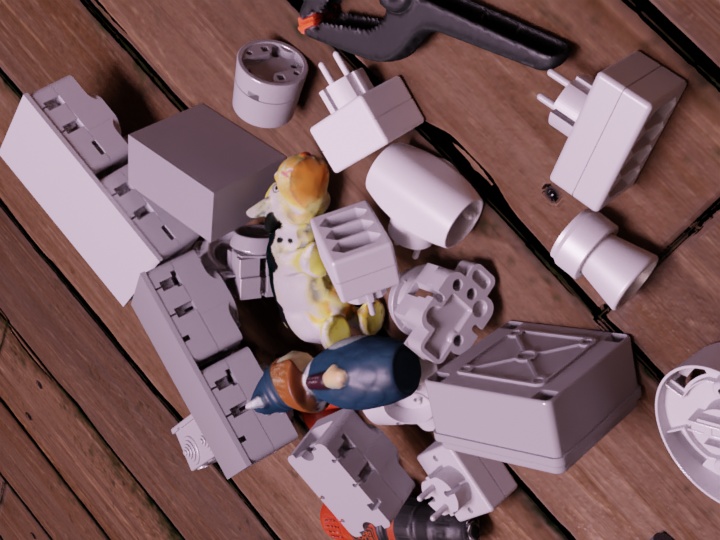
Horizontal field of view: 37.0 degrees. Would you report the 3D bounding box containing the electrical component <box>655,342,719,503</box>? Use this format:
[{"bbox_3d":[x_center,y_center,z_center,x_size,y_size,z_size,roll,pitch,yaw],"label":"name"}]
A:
[{"bbox_3d":[0.234,0.096,0.674,0.099,0.064,0.099,25,131,33],"label":"electrical component"}]

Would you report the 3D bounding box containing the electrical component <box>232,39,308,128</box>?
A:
[{"bbox_3d":[-0.072,-0.144,0.840,0.055,0.055,0.047,42,141,19],"label":"electrical component"}]

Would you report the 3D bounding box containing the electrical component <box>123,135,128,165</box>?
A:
[{"bbox_3d":[-0.207,-0.098,1.019,0.081,0.042,0.063,-8,110,49],"label":"electrical component"}]

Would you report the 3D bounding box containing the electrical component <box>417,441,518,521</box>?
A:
[{"bbox_3d":[0.076,0.174,0.878,0.065,0.077,0.047,56,141,2],"label":"electrical component"}]

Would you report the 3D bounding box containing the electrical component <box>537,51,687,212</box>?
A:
[{"bbox_3d":[0.142,-0.094,0.658,0.076,0.047,0.083,39,137,21],"label":"electrical component"}]

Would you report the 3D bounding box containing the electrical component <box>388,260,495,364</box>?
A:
[{"bbox_3d":[0.058,0.027,0.809,0.058,0.078,0.057,40,169,-30],"label":"electrical component"}]

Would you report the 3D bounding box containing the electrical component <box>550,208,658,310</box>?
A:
[{"bbox_3d":[0.158,-0.008,0.700,0.055,0.045,0.045,41,138,20],"label":"electrical component"}]

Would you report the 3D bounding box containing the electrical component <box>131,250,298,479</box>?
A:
[{"bbox_3d":[-0.129,0.084,0.957,0.186,0.060,0.105,60,158,7],"label":"electrical component"}]

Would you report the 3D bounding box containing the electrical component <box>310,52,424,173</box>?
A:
[{"bbox_3d":[-0.005,-0.123,0.789,0.066,0.047,0.076,-24,98,50],"label":"electrical component"}]

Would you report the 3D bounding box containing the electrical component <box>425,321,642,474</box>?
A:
[{"bbox_3d":[0.121,0.084,0.749,0.109,0.109,0.056,5,115,44],"label":"electrical component"}]

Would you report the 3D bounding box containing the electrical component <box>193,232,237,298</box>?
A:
[{"bbox_3d":[-0.128,-0.007,0.995,0.066,0.048,0.055,52,148,7],"label":"electrical component"}]

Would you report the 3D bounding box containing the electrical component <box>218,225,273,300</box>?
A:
[{"bbox_3d":[-0.091,-0.008,0.948,0.048,0.066,0.055,36,127,56],"label":"electrical component"}]

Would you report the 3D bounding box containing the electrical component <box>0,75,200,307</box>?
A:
[{"bbox_3d":[-0.237,-0.073,0.984,0.186,0.060,0.105,51,142,1],"label":"electrical component"}]

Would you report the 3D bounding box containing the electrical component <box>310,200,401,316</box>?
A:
[{"bbox_3d":[0.000,0.000,0.815,0.065,0.047,0.076,-117,10,-52],"label":"electrical component"}]

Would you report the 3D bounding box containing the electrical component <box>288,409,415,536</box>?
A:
[{"bbox_3d":[-0.004,0.163,0.881,0.050,0.055,0.089,-31,103,43],"label":"electrical component"}]

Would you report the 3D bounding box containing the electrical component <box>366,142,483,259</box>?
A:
[{"bbox_3d":[0.043,-0.042,0.796,0.077,0.044,0.079,38,137,22],"label":"electrical component"}]

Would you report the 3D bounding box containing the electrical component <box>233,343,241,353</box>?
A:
[{"bbox_3d":[-0.132,0.091,1.061,0.076,0.047,0.083,20,128,36],"label":"electrical component"}]

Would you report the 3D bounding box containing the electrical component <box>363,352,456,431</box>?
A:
[{"bbox_3d":[0.052,0.105,0.877,0.077,0.044,0.079,-23,127,29],"label":"electrical component"}]

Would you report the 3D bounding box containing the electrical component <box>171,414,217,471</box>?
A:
[{"bbox_3d":[-0.124,0.153,1.054,0.100,0.100,0.048,-38,73,51],"label":"electrical component"}]
